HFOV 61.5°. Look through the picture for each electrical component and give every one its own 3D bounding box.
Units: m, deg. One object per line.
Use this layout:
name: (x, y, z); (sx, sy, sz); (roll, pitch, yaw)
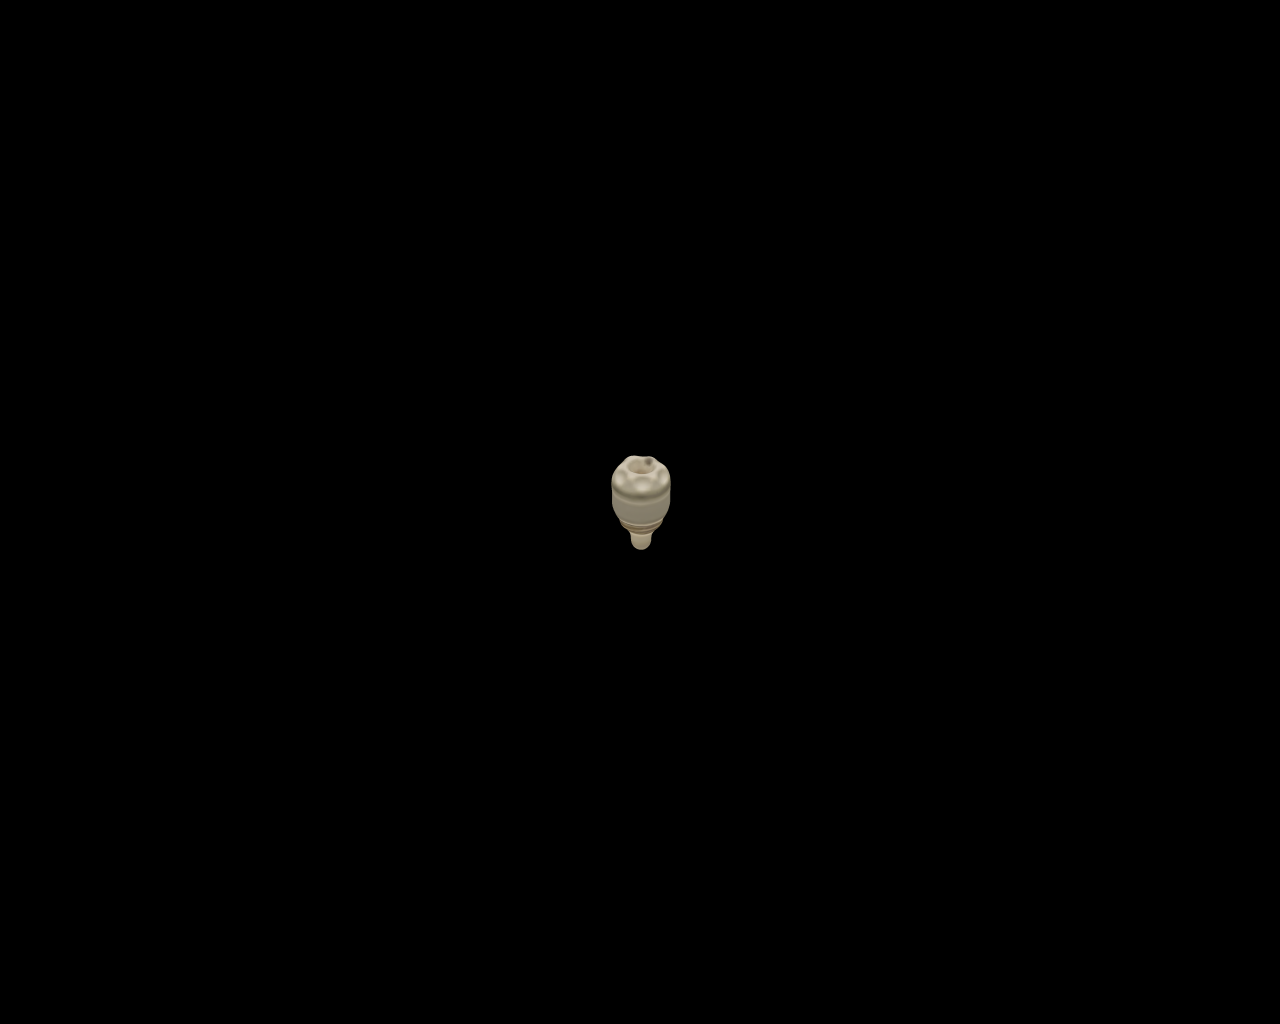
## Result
electrical component: (0.001, -0.003, 0.650); (0.035, 0.061, 0.035); (0, 35, 0)
